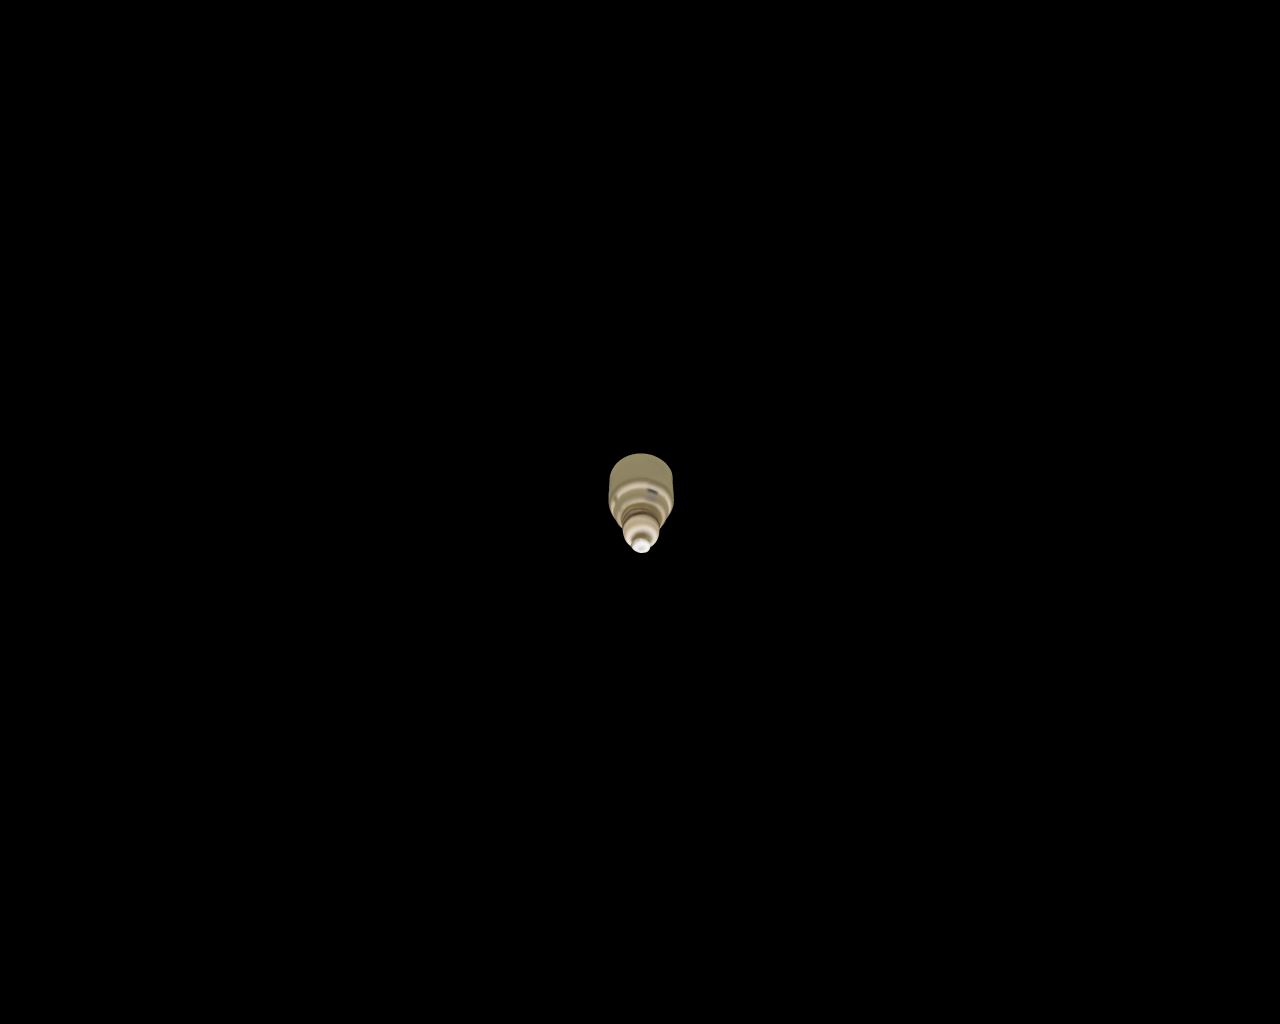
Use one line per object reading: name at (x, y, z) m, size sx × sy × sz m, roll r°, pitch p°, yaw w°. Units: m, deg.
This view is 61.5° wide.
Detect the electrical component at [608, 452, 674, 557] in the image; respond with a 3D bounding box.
electrical component at (0.001, -0.003, 0.650) m, size 0.040 × 0.040 × 0.078 m, roll 0°, pitch 38°, yaw 0°
